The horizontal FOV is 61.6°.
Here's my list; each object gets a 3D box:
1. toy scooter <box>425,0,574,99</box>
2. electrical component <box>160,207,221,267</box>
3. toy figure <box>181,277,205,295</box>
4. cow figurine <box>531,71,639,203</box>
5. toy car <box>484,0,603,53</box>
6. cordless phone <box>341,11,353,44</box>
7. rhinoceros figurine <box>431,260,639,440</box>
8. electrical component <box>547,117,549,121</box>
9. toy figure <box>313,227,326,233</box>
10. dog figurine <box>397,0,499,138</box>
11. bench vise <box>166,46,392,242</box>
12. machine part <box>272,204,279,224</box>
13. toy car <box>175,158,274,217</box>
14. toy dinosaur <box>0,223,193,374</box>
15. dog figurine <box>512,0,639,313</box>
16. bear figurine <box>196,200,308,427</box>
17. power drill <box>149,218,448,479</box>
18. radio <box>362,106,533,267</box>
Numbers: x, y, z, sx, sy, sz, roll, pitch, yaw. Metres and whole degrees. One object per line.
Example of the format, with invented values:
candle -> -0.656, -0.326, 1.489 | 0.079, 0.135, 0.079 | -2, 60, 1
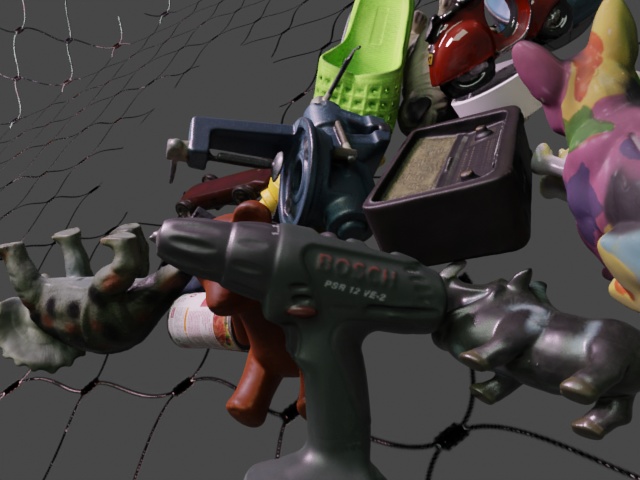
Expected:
toy scooter -> 0.196, -0.264, 0.637 | 0.184, 0.135, 0.075 | -32, 16, 6
electrical component -> -0.175, -0.006, 0.770 | 0.075, 0.047, 0.119 | -47, 17, 32
toy figure -> -0.119, 0.031, 0.703 | 0.154, 0.057, 0.064 | -38, 65, -8
cow figurine -> 0.294, -0.101, 0.524 | 0.167, 0.068, 0.098 | -46, 43, -11
toy car -> 0.311, -0.310, 0.720 | 0.162, 0.102, 0.109 | -24, 45, 7
cordless phone -> 0.047, -0.248, 0.824 | 0.184, 0.089, 0.146 | 178, 106, -76
rhinoceros figurine -> 0.158, 0.072, 0.426 | 0.191, 0.073, 0.112 | 18, 62, 47
electrical component -> 0.304, -0.169, 0.614 | 0.078, 0.045, 0.102 | 15, 57, 44
toy figure -> -0.001, 0.001, 0.625 | 0.089, 0.082, 0.180 | -7, 45, 26
dog figurine -> 0.144, -0.219, 0.766 | 0.190, 0.121, 0.172 | -62, 6, -8
bench vise -> -0.035, -0.094, 0.564 | 0.241, 0.128, 0.224 | 5, 58, -18
machine part -> -0.039, -0.032, 0.674 | 0.039, 0.084, 0.139 | 14, 74, 18
toy car -> -0.143, -0.075, 0.844 | 0.202, 0.053, 0.089 | -8, 33, 37
toy dinosaur -> -0.285, 0.081, 0.691 | 0.405, 0.192, 0.131 | -1, 16, 29
dog figurine -> 0.228, -0.070, 0.400 | 0.108, 0.219, 0.191 | -26, 0, 21
bear figurine -> -0.059, 0.069, 0.494 | 0.120, 0.195, 0.132 | -10, 43, 25
power drill -> -0.019, 0.091, 0.417 | 0.086, 0.232, 0.207 | 145, 128, -74
radio -> 0.140, -0.061, 0.542 | 0.131, 0.073, 0.230 | -11, 25, 28
